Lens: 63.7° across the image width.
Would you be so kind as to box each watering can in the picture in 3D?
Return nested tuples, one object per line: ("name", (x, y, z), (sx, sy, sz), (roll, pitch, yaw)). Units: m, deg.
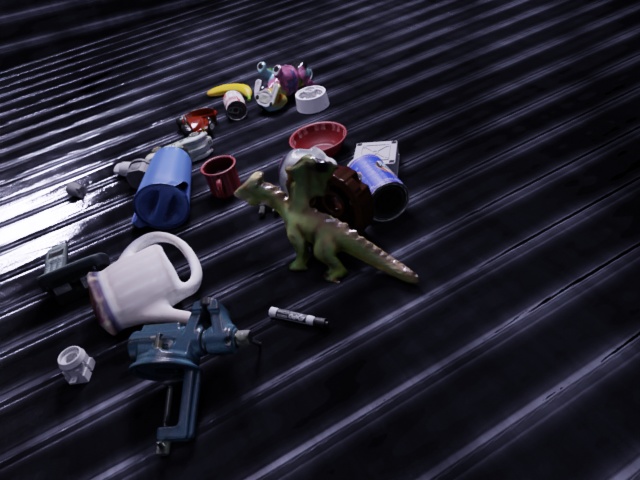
("watering can", (-0.333, 0.113, 1.025), (0.226, 0.101, 0.354), (-27, 49, -15))

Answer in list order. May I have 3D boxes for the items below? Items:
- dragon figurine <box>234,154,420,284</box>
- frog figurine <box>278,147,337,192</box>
("dragon figurine", (0.003, -0.052, 1.026), (0.411, 0.237, 0.124), (11, 39, 30))
("frog figurine", (-0.017, -0.153, 1.250), (0.160, 0.121, 0.138), (20, 81, 23))
